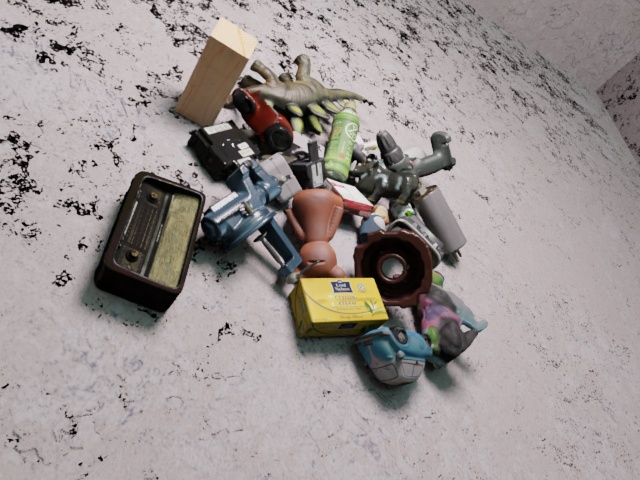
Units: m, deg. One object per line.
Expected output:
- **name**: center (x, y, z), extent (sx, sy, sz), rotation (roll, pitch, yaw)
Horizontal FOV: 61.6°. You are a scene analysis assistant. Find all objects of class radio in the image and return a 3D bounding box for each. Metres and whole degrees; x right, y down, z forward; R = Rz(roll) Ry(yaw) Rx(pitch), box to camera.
- **radio**: center (-0.283, -0.005, 0.908), extent (0.131, 0.073, 0.230), rotation (23, 44, -22)

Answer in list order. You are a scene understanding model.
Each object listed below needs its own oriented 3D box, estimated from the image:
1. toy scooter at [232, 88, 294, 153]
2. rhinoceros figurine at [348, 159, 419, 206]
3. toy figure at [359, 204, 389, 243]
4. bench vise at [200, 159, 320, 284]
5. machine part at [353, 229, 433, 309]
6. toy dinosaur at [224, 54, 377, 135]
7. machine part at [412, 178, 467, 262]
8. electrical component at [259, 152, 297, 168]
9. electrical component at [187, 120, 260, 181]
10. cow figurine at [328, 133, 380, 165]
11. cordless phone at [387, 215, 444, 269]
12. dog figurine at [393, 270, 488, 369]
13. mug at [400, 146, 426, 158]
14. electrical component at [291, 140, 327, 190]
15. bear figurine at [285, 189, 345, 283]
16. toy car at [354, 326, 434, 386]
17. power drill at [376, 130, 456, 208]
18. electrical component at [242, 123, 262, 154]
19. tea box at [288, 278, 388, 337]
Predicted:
- **toy scooter**: center (-0.134, -0.285, 1.230), extent (0.183, 0.075, 0.135), rotation (43, 14, -32)
- **rhinoceros figurine**: center (0.148, -0.145, 1.331), extent (0.191, 0.112, 0.073), rotation (15, 7, 21)
- **toy figure**: center (0.133, -0.043, 1.290), extent (0.154, 0.058, 0.064), rotation (-63, 140, -50)
- **bench vise**: center (-0.108, -0.026, 1.032), extent (0.240, 0.129, 0.224), rotation (52, 35, -6)
- **machine part**: center (0.153, 0.058, 1.126), extent (0.179, 0.179, 0.056), rotation (46, 16, 3)
- **toy dinosaur**: center (-0.041, -0.373, 1.403), extent (0.471, 0.105, 0.198), rotation (-20, 77, -36)
- **machine part**: center (0.305, -0.052, 1.377), extent (0.243, 0.079, 0.079), rotation (59, 39, -12)
- **electrical component**: center (-0.095, -0.163, 1.222), extent (0.078, 0.045, 0.102), rotation (20, 34, 17)
- **electrical component**: center (-0.197, -0.183, 1.144), extent (0.115, 0.058, 0.134), rotation (-28, 76, -46)
- **cow figurine**: center (0.100, -0.232, 1.414), extent (0.167, 0.068, 0.098), rotation (49, 46, 11)
- **cordless phone**: center (0.215, 0.014, 1.228), extent (0.146, 0.089, 0.184), rotation (47, 14, 5)
- **dog figurine**: center (0.241, 0.148, 1.176), extent (0.219, 0.108, 0.191), rotation (48, 43, 13)
- **mug**: center (0.234, -0.217, 1.500), extent (0.109, 0.081, 0.107), rotation (48, 48, 1)
- **electrical component**: center (-0.026, -0.164, 1.223), extent (0.075, 0.048, 0.119), rotation (-34, 121, -47)
- **bear figurine**: center (-0.003, -0.004, 1.118), extent (0.132, 0.120, 0.195), rotation (42, 41, -81)
- **toy car**: center (0.147, 0.229, 1.038), extent (0.161, 0.109, 0.103), rotation (20, 60, -37)
- **power drill**: center (0.257, -0.214, 1.414), extent (0.207, 0.086, 0.231), rotation (-33, 114, -29)
- **electrical component**: center (-0.170, -0.232, 1.234), extent (0.063, 0.021, 0.094), rotation (-7, 62, -42)
- **tea box**: center (0.035, 0.129, 1.037), extent (0.169, 0.068, 0.098), rotation (0, 55, -29)
